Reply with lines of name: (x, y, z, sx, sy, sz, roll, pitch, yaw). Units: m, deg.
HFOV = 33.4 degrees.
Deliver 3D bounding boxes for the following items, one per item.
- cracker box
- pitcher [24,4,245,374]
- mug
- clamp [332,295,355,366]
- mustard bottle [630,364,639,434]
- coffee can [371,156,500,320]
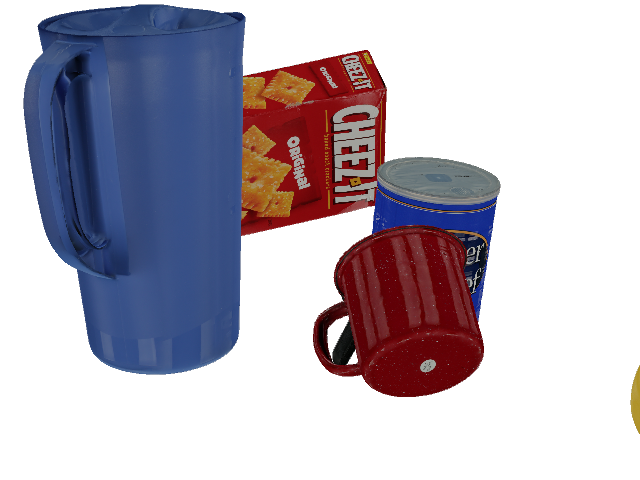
cracker box: (-0.044, -0.087, 1.064, 0.213, 0.072, 0.164, -12, -40, -9)
pitcher: (-0.119, -0.033, 0.721, 0.149, 0.243, 0.145, -7, 20, -16)
mug: (0.049, 0.054, 0.708, 0.117, 0.081, 0.093, -20, -39, 12)
clamp: (0.075, 0.075, 1.193, 0.120, 0.171, 0.039, 5, -43, -2)
mustard bottle: (0.222, 0.099, 0.574, 0.096, 0.058, 0.191, -5, 36, -2)
coffee can: (0.092, 0.011, 0.911, 0.103, 0.140, 0.103, 4, 22, -2)
